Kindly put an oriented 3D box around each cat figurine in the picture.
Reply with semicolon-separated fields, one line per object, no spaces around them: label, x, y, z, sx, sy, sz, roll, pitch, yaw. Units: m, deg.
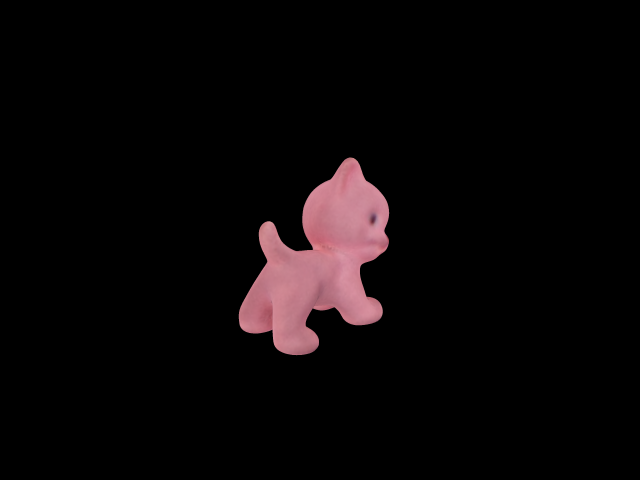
cat figurine;0.004;0.001;0.400;0.067;0.118;0.128;14;22;40
